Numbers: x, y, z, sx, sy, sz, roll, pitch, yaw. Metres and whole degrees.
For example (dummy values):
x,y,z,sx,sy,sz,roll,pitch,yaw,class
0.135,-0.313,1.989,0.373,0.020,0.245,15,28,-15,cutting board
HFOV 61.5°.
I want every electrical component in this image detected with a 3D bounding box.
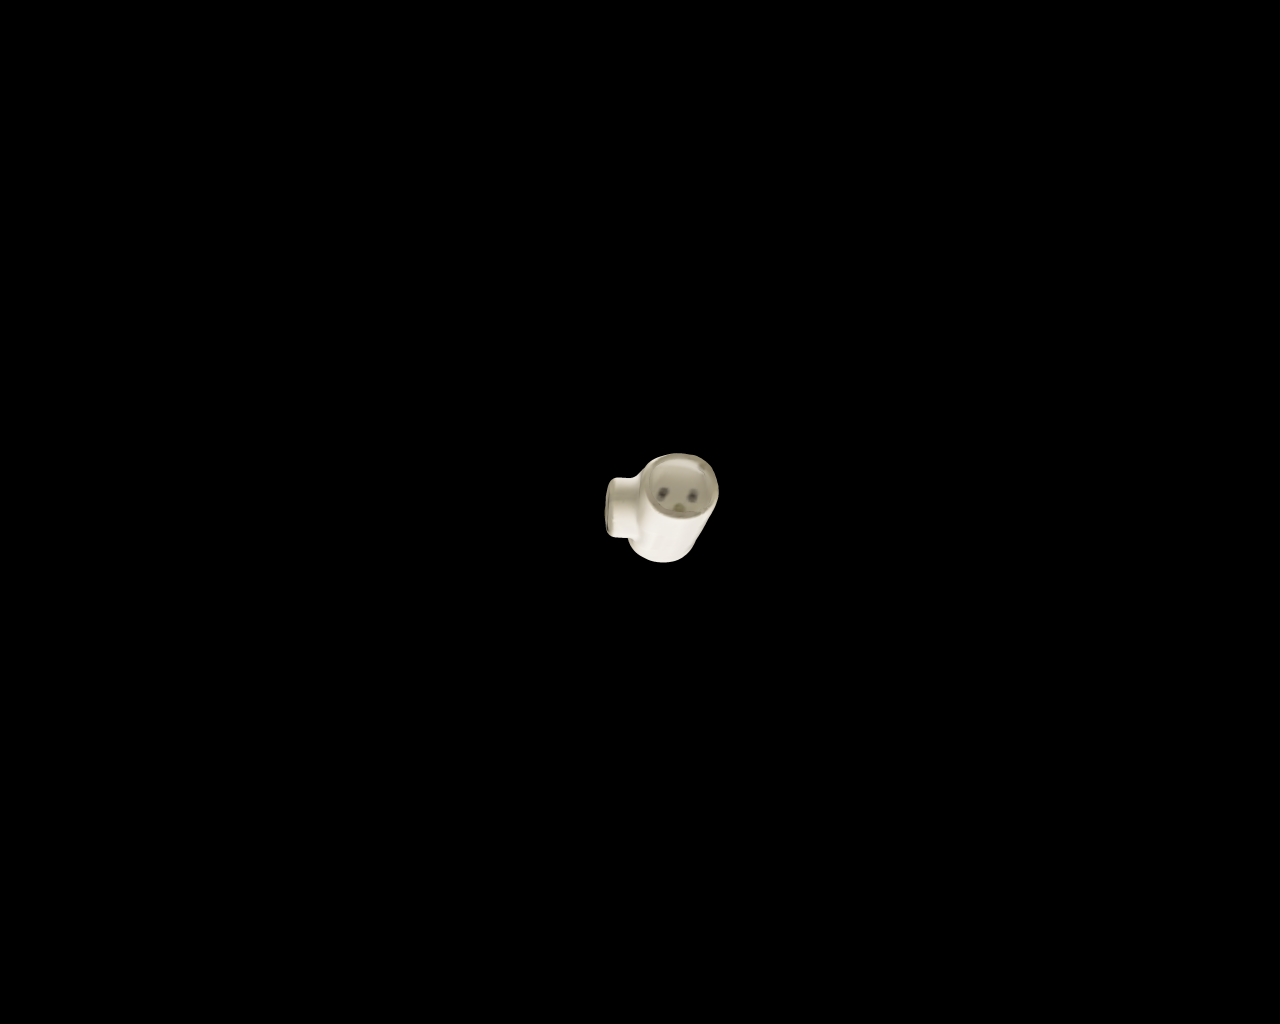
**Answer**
x,y,z,sx,sy,sz,roll,pitch,yaw,class
0.001,-0.003,0.650,0.079,0.043,0.077,3,-22,-7,electrical component
